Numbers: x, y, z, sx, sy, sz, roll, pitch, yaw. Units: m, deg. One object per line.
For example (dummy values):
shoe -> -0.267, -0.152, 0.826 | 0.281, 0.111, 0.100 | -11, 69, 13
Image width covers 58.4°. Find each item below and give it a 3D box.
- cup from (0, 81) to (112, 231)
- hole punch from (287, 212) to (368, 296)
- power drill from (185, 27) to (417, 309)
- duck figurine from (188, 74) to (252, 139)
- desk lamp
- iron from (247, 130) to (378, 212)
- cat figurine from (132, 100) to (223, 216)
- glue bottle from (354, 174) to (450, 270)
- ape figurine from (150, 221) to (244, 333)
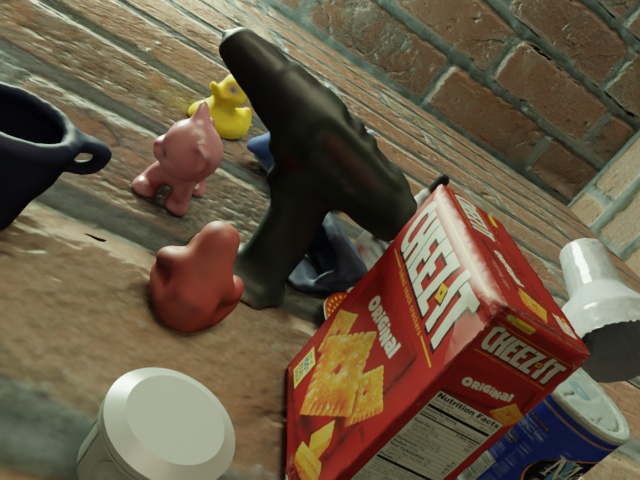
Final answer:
cup -> -0.223, -0.051, 0.417 | 0.118, 0.095, 0.091 | 13, 32, -45
hole punch -> 0.006, 0.002, 0.654 | 0.101, 0.091, 0.108 | 14, 31, -43
power drill -> -0.036, -0.047, 0.534 | 0.230, 0.208, 0.075 | 33, 23, -10
duck figurine -> -0.135, -0.204, 0.855 | 0.077, 0.086, 0.105 | 48, 25, 26
desk lamp -> 0.305, 0.110, 0.724 | 0.118, 0.213, 0.203 | 28, 24, -21
iron -> 0.020, -0.129, 0.864 | 0.118, 0.141, 0.259 | 48, 25, 25
cat figurine -> -0.134, -0.091, 0.595 | 0.067, 0.117, 0.128 | 32, 23, -12
glue bottle -> 0.105, -0.015, 0.725 | 0.037, 0.173, 0.078 | 10, 35, -48
ape figurine -> -0.094, 0.024, 0.465 | 0.078, 0.092, 0.076 | 35, 22, -5
